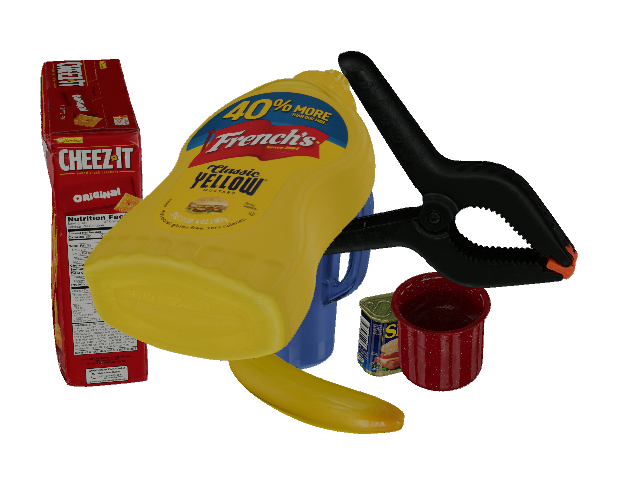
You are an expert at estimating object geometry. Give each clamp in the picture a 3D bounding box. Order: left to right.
[{"bbox_3d":[0.080,-0.032,0.738,0.210,0.165,0.036,18,31,11],"label":"clamp"}]

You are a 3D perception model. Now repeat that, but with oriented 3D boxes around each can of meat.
[{"bbox_3d":[0.096,0.114,1.316,0.101,0.084,0.057,-9,29,-25],"label":"can of meat"}]

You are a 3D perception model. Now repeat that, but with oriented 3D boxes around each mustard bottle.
[{"bbox_3d":[-0.026,-0.027,0.515,0.096,0.058,0.191,6,40,22],"label":"mustard bottle"}]

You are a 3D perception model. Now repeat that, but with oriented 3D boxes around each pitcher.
[{"bbox_3d":[-0.028,0.016,1.164,0.145,0.243,0.149,-3,18,-11],"label":"pitcher"}]

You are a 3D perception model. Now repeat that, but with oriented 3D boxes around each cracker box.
[{"bbox_3d":[-0.181,-0.017,0.846,0.072,0.214,0.164,-5,28,-14],"label":"cracker box"}]

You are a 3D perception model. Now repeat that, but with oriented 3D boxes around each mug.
[{"bbox_3d":[0.118,0.082,1.031,0.093,0.081,0.117,7,38,15],"label":"mug"}]

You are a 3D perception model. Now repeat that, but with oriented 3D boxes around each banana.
[{"bbox_3d":[-0.020,0.111,0.855,0.069,0.037,0.198,-23,31,-30],"label":"banana"}]
